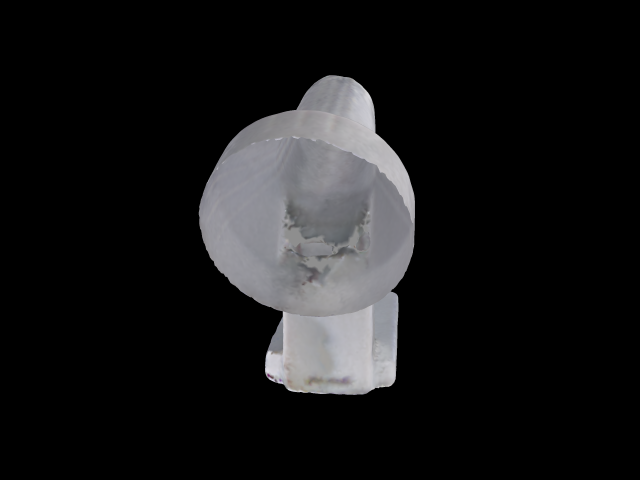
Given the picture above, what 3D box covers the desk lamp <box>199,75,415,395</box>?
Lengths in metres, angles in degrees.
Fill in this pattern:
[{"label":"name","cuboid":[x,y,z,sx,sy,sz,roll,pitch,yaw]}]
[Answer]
[{"label":"desk lamp","cuboid":[0.004,0.001,0.400,0.118,0.214,0.203,3,22,7]}]
